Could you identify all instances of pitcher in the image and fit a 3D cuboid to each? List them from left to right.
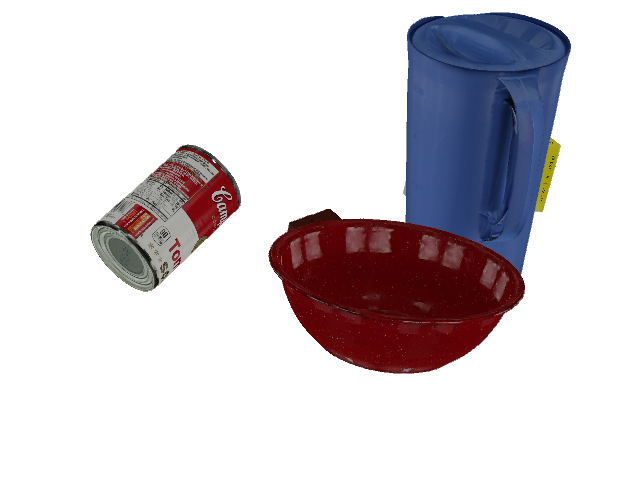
[{"bbox_3d":[0.137,-0.063,0.923,0.145,0.243,0.149,19,36,25],"label":"pitcher"}]

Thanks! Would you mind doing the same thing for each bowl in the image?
[{"bbox_3d":[0.045,0.039,0.679,0.162,0.055,0.162,6,21,-2],"label":"bowl"}]

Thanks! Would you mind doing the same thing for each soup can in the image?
[{"bbox_3d":[-0.119,-0.018,0.826,0.069,0.068,0.102,0,39,49],"label":"soup can"}]

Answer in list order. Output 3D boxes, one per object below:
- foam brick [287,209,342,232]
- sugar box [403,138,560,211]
[{"bbox_3d":[0.008,0.014,1.037,0.052,0.051,0.078,-21,45,-31],"label":"foam brick"},{"bbox_3d":[0.195,-0.086,1.295,0.176,0.093,0.048,0,25,-20],"label":"sugar box"}]
